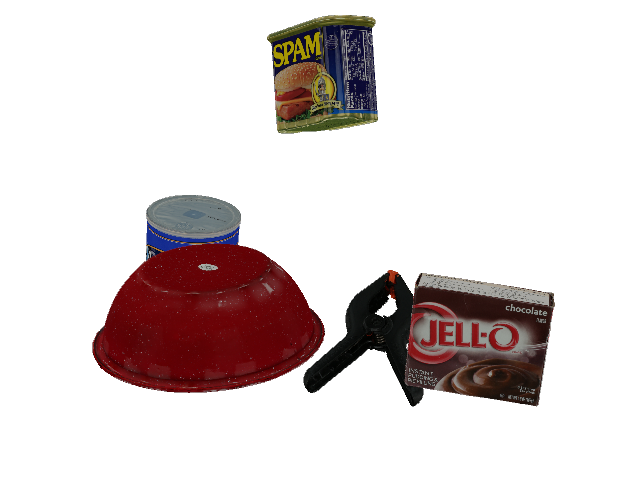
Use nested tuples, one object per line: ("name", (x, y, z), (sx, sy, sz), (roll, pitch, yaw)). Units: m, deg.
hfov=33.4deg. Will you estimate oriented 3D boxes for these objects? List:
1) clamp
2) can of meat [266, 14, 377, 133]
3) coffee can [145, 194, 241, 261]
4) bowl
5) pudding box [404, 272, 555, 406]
("clamp", (0.067, 0.102, 1.097), (0.120, 0.171, 0.039), (16, -40, 18))
("can of meat", (0.002, -0.136, 0.893), (0.057, 0.084, 0.102), (-4, 1, -36))
("coffee can", (-0.143, 0.033, 1.184), (0.103, 0.140, 0.103), (5, 25, -2))
("bowl", (-0.078, 0.043, 0.736), (0.162, 0.055, 0.162), (-1, 21, 0))
("pudding box", (0.129, 0.080, 0.872), (0.113, 0.090, 0.039), (7, 22, 9))
